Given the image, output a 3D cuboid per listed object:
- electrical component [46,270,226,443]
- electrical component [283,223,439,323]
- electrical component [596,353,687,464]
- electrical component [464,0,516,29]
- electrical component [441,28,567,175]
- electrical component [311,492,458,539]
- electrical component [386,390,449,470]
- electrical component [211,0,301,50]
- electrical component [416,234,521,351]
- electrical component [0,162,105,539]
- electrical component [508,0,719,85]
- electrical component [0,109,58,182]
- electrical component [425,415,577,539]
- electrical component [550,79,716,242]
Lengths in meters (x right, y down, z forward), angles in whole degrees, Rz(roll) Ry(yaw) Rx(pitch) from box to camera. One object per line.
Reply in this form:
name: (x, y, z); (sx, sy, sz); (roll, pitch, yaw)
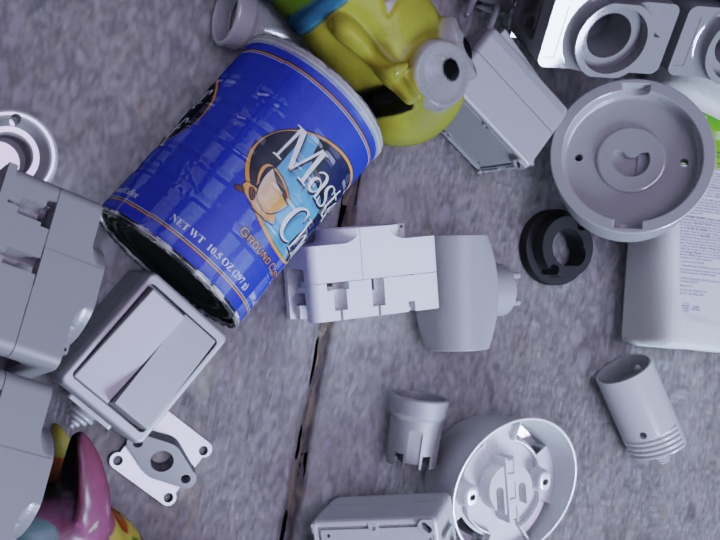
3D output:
electrical component: (-0.133, 0.054, 0.621); (0.062, 0.061, 0.096); (44, 73, -20)
electrical component: (0.000, 0.000, 0.690); (0.089, 0.050, 0.055); (-6, 94, -25)
electrical component: (0.211, 0.107, 0.797); (0.043, 0.043, 0.081); (-31, 104, -22)
electrical component: (0.093, -0.200, 0.733); (0.066, 0.047, 0.076); (27, 80, -24)
electrical component: (0.091, -0.110, 0.726); (0.096, 0.062, 0.061); (43, 73, -20)
electrical component: (0.025, 0.177, 0.681); (0.096, 0.061, 0.061); (-6, 95, 16)
electrical component: (0.037, 0.106, 0.717); (0.040, 0.040, 0.046); (6, 93, -26)
electrical component: (-0.063, -0.153, 0.664); (0.046, 0.040, 0.040); (9, 87, -32)
electrical component: (0.080, 0.014, 0.733); (0.079, 0.043, 0.077); (-2, 92, -34)
electrical component: (-0.193, 0.054, 0.542); (0.060, 0.105, 0.186); (24, 65, -31)
electrical component: (0.206, -0.185, 0.707); (0.186, 0.060, 0.105); (0, 126, -18)
electrical component: (-0.197, -0.062, 0.596); (0.055, 0.047, 0.055); (-1, 91, -26)
electrical component: (0.096, 0.145, 0.731); (0.099, 0.064, 0.099); (0, 91, -26)
electrical component: (0.187, -0.071, 0.746); (0.108, 0.060, 0.108); (-2, 78, 10)
